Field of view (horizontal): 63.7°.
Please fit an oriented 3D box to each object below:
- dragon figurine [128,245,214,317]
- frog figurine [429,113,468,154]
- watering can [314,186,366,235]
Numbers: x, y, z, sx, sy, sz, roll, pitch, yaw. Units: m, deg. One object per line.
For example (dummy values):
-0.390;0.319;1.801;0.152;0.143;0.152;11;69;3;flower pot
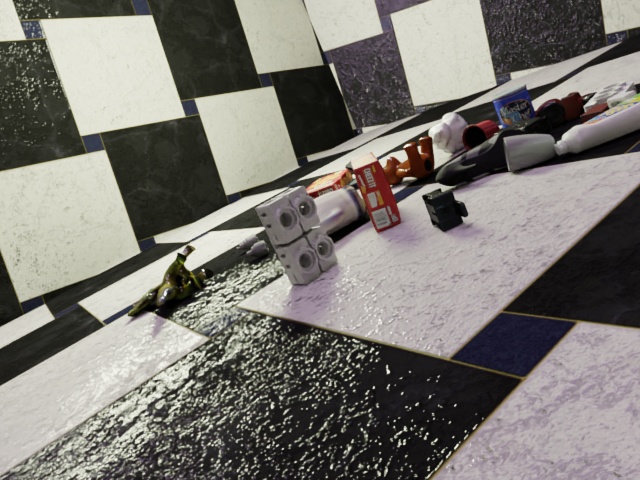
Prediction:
-0.442;0.149;1.455;0.240;0.122;0.415;-39;7;17;dragon figurine
0.434;-0.360;1.728;0.123;0.136;0.160;13;8;24;frog figurine
0.004;-0.073;1.445;0.225;0.103;0.350;-25;13;-7;watering can
